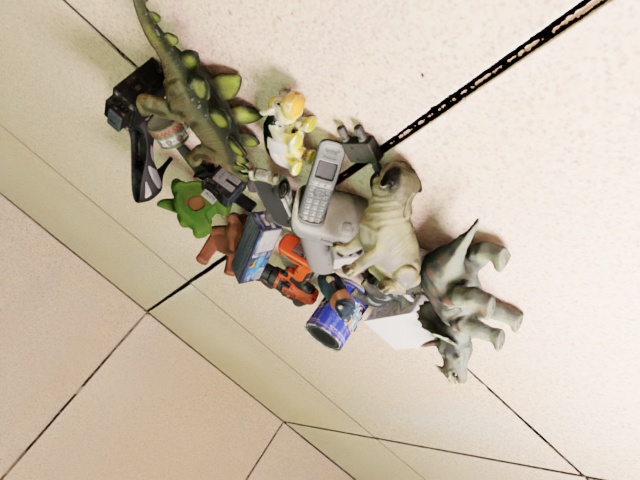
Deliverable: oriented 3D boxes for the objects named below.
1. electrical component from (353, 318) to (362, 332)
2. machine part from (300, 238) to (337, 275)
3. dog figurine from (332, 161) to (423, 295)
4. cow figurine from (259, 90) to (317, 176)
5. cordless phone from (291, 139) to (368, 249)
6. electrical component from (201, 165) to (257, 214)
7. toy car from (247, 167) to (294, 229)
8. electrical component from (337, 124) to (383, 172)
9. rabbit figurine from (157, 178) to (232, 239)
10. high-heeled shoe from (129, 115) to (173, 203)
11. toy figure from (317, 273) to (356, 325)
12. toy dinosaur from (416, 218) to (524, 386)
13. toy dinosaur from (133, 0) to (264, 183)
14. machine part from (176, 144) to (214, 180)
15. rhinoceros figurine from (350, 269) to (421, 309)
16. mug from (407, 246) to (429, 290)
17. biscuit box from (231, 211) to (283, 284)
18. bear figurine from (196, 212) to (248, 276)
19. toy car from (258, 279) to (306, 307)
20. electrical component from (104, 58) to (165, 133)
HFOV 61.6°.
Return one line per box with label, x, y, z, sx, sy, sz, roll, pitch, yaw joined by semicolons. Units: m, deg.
electrical component;0.062;0.191;1.375;0.102;0.045;0.078;15;147;36
machine part;-0.002;-0.003;1.107;0.079;0.079;0.243;23;149;25
dog figurine;0.133;-0.018;0.872;0.172;0.190;0.121;19;-155;-33
cow figurine;-0.059;-0.191;0.895;0.098;0.068;0.167;33;153;21
cordless phone;0.034;-0.081;0.940;0.147;0.089;0.184;13;118;-10
electrical component;-0.191;-0.108;1.167;0.119;0.075;0.047;39;154;4
toy car;-0.087;-0.083;1.083;0.074;0.056;0.201;15;156;21
electrical component;0.066;-0.145;0.864;0.063;0.021;0.093;8;142;44
rabbit figurine;-0.304;-0.066;1.272;0.159;0.121;0.170;31;160;-3
high-heeled shoe;-0.422;-0.204;1.208;0.086;0.145;0.248;14;147;35
toy figure;0.040;0.122;1.183;0.064;0.058;0.155;37;-169;-38
toy dinosaur;0.236;0.088;0.941;0.192;0.131;0.404;12;138;38
toy dinosaur;-0.217;-0.247;0.955;0.199;0.105;0.470;7;150;33
machine part;-0.282;-0.177;1.206;0.084;0.039;0.138;6;142;53
rhinoceros figurine;0.141;0.099;1.105;0.112;0.073;0.190;41;153;-6
mug;0.138;0.025;0.989;0.107;0.081;0.109;31;151;25
biscuit box;-0.150;0.019;1.237;0.063;0.059;0.202;60;142;27
bear figurine;-0.214;0.009;1.329;0.120;0.132;0.196;27;163;-23
toy car;-0.116;0.116;1.461;0.202;0.053;0.089;30;156;10
electrical component;-0.355;-0.270;1.038;0.058;0.134;0.115;41;155;-7
